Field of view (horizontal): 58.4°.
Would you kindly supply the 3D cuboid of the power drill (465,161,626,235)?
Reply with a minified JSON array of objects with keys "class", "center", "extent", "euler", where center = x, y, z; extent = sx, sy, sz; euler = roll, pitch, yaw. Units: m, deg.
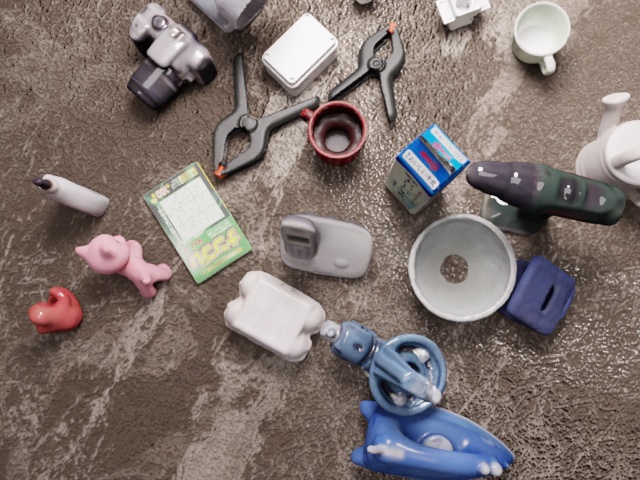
[{"class":"power drill","center":[0.310,-0.061,0.850],"extent":[0.229,0.208,0.076],"euler":[9,85,3]}]

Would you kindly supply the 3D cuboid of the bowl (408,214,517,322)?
[{"class":"bowl","center":[0.219,0.046,0.909],"extent":[0.167,0.075,0.167],"euler":[0,84,2]}]

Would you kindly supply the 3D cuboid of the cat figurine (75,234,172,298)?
[{"class":"cat figurine","center":[-0.311,0.036,0.903],"extent":[0.127,0.118,0.067],"euler":[35,86,5]}]

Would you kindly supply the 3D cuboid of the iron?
[{"class":"iron","center":[0.180,0.316,0.851],"extent":[0.258,0.141,0.119],"euler":[9,85,3]}]

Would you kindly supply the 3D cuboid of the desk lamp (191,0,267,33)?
[{"class":"desk lamp","center":[-0.148,-0.412,0.893],"extent":[0.203,0.213,0.118],"euler":[42,87,5]}]

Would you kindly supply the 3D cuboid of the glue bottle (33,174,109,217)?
[{"class":"glue bottle","center":[-0.396,-0.075,0.888],"extent":[0.078,0.173,0.037],"euler":[25,86,4]}]

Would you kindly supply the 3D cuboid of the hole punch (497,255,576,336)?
[{"class":"hole punch","center":[0.343,0.086,0.894],"extent":[0.101,0.091,0.109],"euler":[28,86,4]}]

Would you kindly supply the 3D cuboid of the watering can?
[{"class":"watering can","center":[0.466,-0.134,0.860],"extent":[0.101,0.194,0.173],"euler":[-42,85,-2]}]

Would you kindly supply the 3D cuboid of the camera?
[{"class":"camera","center":[-0.265,-0.295,0.942],"extent":[0.143,0.101,0.137],"euler":[41,87,5]}]

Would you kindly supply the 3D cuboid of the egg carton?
[{"class":"egg carton","center":[-0.071,0.120,0.913],"extent":[0.150,0.069,0.107],"euler":[27,86,4]}]

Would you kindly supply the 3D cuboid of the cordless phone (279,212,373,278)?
[{"class":"cordless phone","center":[0.008,0.003,0.864],"extent":[0.147,0.185,0.094],"euler":[7,85,3]}]

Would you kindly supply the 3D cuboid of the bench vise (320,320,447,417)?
[{"class":"bench vise","center":[0.093,0.190,0.826],"extent":[0.207,0.220,0.121],"euler":[11,85,3]}]

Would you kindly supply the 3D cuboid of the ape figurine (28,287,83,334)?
[{"class":"ape figurine","center":[-0.427,0.117,0.911],"extent":[0.076,0.092,0.078],"euler":[39,87,5]}]
